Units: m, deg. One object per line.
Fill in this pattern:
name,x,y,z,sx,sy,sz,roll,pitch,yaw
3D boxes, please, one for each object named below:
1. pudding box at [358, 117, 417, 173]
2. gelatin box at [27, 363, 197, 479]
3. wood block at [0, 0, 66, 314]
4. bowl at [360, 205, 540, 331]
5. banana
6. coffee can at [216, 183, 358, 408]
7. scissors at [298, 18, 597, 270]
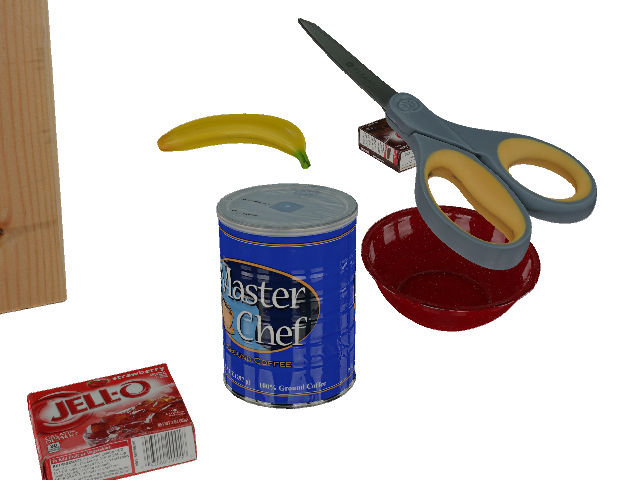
pudding box,0.122,-0.140,1.472,0.113,0.039,0.090,-24,40,-29
gelatin box,-0.125,0.110,0.636,0.089,0.030,0.073,-10,25,-17
wood block,-0.204,-0.067,0.603,0.090,0.206,0.090,-11,27,-27
bowl,0.115,0.033,0.973,0.162,0.055,0.162,2,36,-2
banana,-0.100,-0.129,1.312,0.198,0.037,0.069,6,40,15
coffee can,-0.024,0.039,0.794,0.103,0.140,0.103,0,20,0
scissors,0.064,-0.061,0.535,0.096,0.016,0.202,-9,46,-17
